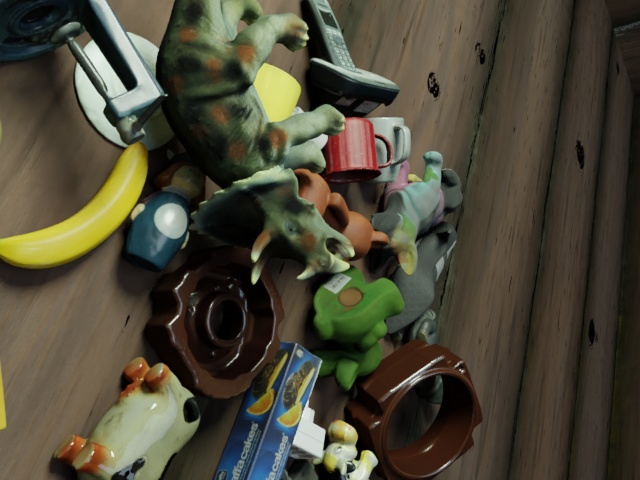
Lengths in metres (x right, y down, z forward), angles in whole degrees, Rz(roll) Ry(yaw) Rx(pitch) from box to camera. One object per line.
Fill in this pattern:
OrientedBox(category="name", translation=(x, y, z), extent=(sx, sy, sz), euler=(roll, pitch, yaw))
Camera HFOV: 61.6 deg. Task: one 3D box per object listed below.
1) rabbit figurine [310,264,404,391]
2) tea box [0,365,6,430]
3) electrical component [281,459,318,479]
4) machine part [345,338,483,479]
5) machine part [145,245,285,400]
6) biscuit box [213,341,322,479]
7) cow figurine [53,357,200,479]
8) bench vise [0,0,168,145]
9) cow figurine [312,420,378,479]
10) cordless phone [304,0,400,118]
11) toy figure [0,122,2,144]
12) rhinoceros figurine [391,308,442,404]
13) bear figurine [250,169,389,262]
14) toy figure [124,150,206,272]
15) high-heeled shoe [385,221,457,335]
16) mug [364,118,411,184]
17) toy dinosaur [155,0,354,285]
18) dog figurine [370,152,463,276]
OrientedBox(category="rabbit figurine", translation=(0.054, 0.149, 0.799), extent=(0.159, 0.121, 0.170), euler=(-49, 138, -35))
OrientedBox(category="tea box", translation=(-0.309, 0.073, 0.409), extent=(0.098, 0.068, 0.169), euler=(-10, 94, -49))
OrientedBox(category="electrical component", translation=(-0.030, 0.340, 0.754), extent=(0.063, 0.021, 0.093), euler=(-46, 120, -41))
OrientedBox(category="machine part", translation=(0.157, 0.282, 0.872), extent=(0.201, 0.087, 0.201), euler=(-29, 110, -19))
OrientedBox(category="machine part", translation=(-0.120, 0.095, 0.639), extent=(0.179, 0.056, 0.179), euler=(6, 82, -49))
OrientedBox(category="biscuit box", translation=(-0.067, 0.232, 0.687), extent=(0.059, 0.063, 0.202), euler=(42, 57, -39))
OrientedBox(category="cow figurine", translation=(-0.191, 0.230, 0.531), extent=(0.127, 0.086, 0.195), euler=(53, 50, -26))
OrientedBox(category="bench vise", translation=(-0.212, -0.203, 0.485), extent=(0.223, 0.129, 0.240), euler=(-36, 97, -36))
OrientedBox(category="cow figurine", translation=(0.037, 0.352, 0.801), extent=(0.098, 0.068, 0.167), euler=(-41, 117, -36))
OrientedBox(category="cordless phone", translation=(0.037, -0.292, 0.839), extent=(0.146, 0.089, 0.184), euler=(-9, 78, -49))
OrientedBox(category="toy figure", translation=(-0.329, -0.088, 0.380), extent=(0.180, 0.089, 0.082), euler=(15, 84, -51))
OrientedBox(category="rhinoceros figurine", translation=(0.195, 0.220, 0.993), extent=(0.112, 0.073, 0.190), euler=(-33, 112, -52))
OrientedBox(category="bear figurine", translation=(0.000, -0.006, 0.744), extent=(0.195, 0.120, 0.132), euler=(46, 58, -44))
OrientedBox(category="toy figure", translation=(-0.163, -0.039, 0.597), extent=(0.064, 0.058, 0.154), euler=(59, 43, -53))
OrientedBox(category="high-heeled shoe", translation=(0.181, 0.067, 1.010), extent=(0.086, 0.145, 0.248), euler=(35, 83, 4))
OrientedBox(category="mug", translation=(0.107, -0.147, 0.886), extent=(0.081, 0.110, 0.107), euler=(-12, 106, -41))
OrientedBox(category="toy dinosaur", translation=(-0.095, -0.141, 0.562), extent=(0.192, 0.131, 0.404), euler=(-33, 100, -29))
OrientedBox(category="dog figurine", translation=(0.162, -0.032, 0.943), extent=(0.191, 0.109, 0.219), euler=(36, 66, -45))
